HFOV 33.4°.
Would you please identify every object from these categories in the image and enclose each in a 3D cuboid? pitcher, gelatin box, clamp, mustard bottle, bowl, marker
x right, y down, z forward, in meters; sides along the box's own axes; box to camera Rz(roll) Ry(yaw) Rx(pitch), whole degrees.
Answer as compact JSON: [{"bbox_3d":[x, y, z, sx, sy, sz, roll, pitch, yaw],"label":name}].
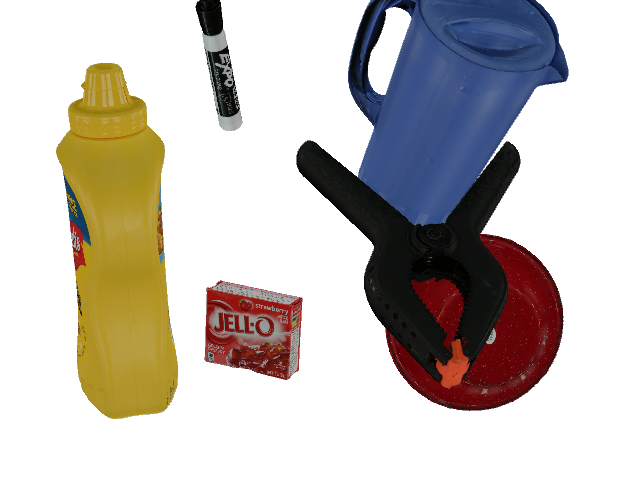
[{"bbox_3d":[0.108,-0.126,1.014,0.144,0.149,0.243,-11,-34,-27],"label":"pitcher"},{"bbox_3d":[-0.063,0.082,0.982,0.089,0.073,0.030,10,18,21],"label":"gelatin box"},{"bbox_3d":[0.063,0.003,0.721,0.164,0.210,0.036,4,-42,-2],"label":"clamp"},{"bbox_3d":[-0.113,-0.004,0.596,0.058,0.192,0.096,-5,25,-13],"label":"mustard bottle"},{"bbox_3d":[0.140,0.077,0.929,0.162,0.162,0.055,0,6,-4],"label":"bowl"},{"bbox_3d":[-0.077,-0.134,0.812,0.020,0.020,0.121,0,-42,7],"label":"marker"}]
